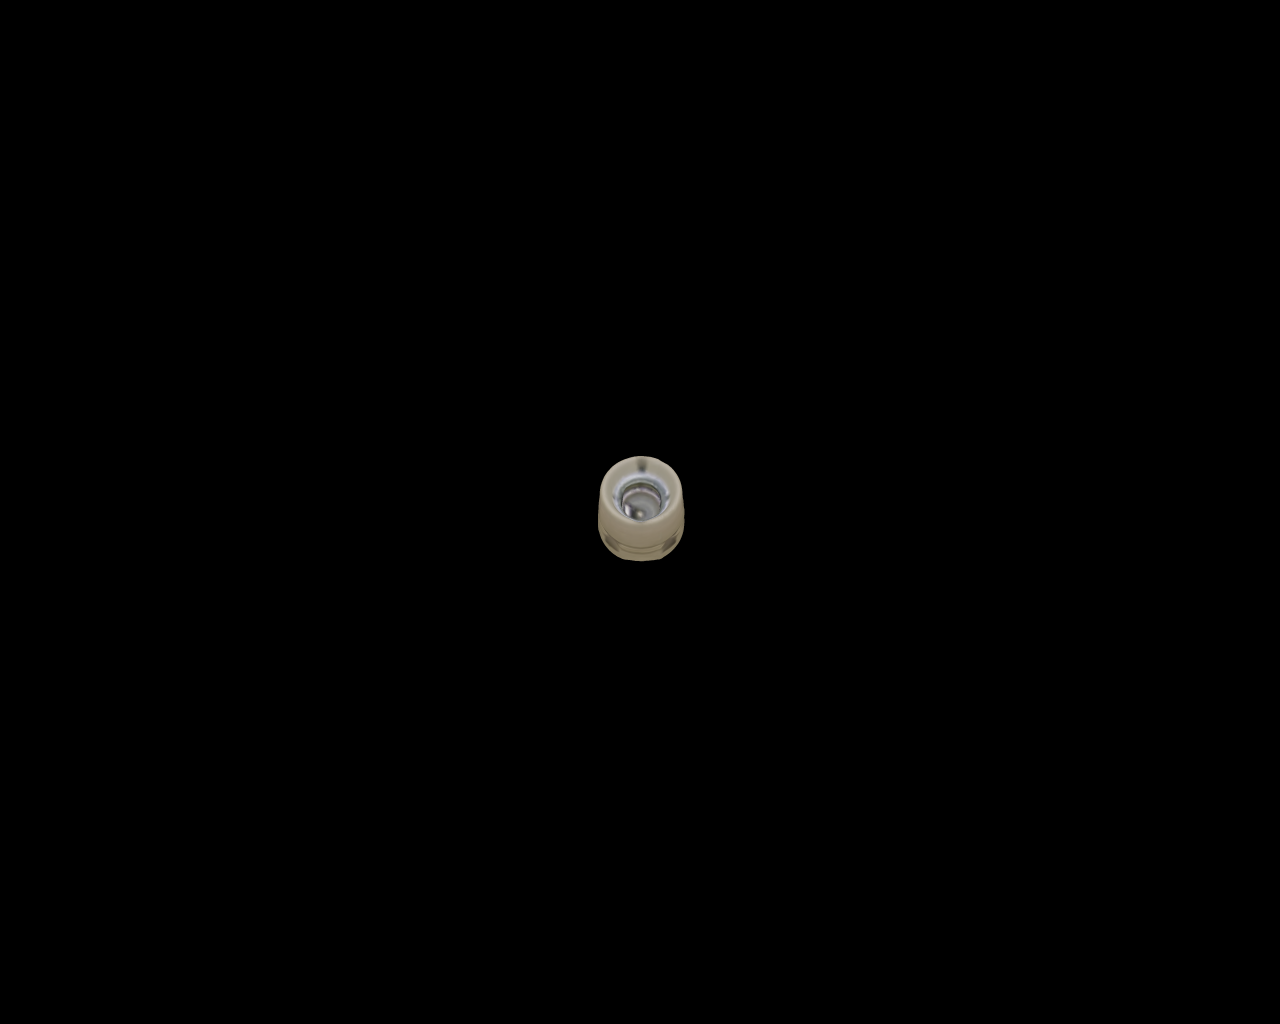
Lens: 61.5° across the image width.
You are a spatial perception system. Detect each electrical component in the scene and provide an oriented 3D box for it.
[{"bbox_3d":[0.001,-0.003,0.650,0.055,0.055,0.047,0,-28,0],"label":"electrical component"}]
